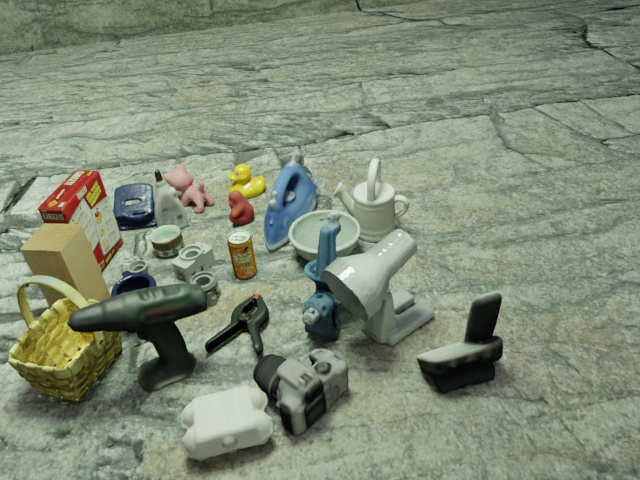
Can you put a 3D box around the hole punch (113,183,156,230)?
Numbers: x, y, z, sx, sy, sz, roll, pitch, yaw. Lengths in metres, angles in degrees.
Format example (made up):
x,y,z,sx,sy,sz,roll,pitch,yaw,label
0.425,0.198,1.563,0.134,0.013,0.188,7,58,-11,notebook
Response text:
x,y,z,sx,sy,sz,roll,pitch,yaw,label
-0.483,-0.089,1.502,0.108,0.091,0.101,-8,37,-2,hole punch

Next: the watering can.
x,y,z,sx,sy,sz,roll,pitch,yaw,label
0.120,-0.099,1.352,0.173,0.194,0.101,-7,37,-2,watering can

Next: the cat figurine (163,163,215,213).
x,y,z,sx,sy,sz,roll,pitch,yaw,label
-0.355,-0.147,1.540,0.127,0.118,0.067,18,43,28,cat figurine

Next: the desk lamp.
x,y,z,sx,sy,sz,roll,pitch,yaw,label
0.113,0.093,1.084,0.204,0.214,0.117,-29,43,-27,desk lamp

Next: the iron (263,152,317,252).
x,y,z,sx,sy,sz,roll,pitch,yaw,label
-0.088,-0.102,1.426,0.118,0.142,0.258,5,38,14,iron

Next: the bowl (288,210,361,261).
x,y,z,sx,sy,sz,roll,pitch,yaw,label
0.012,0.005,1.328,0.167,0.075,0.167,-3,37,3,bowl

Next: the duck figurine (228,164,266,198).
x,y,z,sx,sy,sz,roll,pitch,yaw,label
-0.204,-0.168,1.574,0.104,0.086,0.077,-12,37,-8,duck figurine

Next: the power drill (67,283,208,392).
x,y,z,sx,sy,sz,roll,pitch,yaw,label
-0.309,0.173,1.037,0.230,0.209,0.075,-21,40,-20,power drill

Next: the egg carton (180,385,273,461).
x,y,z,sx,sy,sz,roll,pitch,yaw,label
-0.156,0.307,0.956,0.150,0.069,0.107,-13,38,-9,egg carton

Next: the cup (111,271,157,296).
x,y,z,sx,sy,sz,roll,pitch,yaw,label
-0.385,0.125,1.204,0.092,0.095,0.117,-24,41,-22,cup

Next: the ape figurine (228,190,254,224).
x,y,z,sx,sy,sz,roll,pitch,yaw,label
-0.210,-0.088,1.465,0.076,0.092,0.078,5,38,14,ape figurine

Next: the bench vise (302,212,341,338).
x,y,z,sx,sy,sz,roll,pitch,yaw,label
0.025,0.071,1.119,0.121,0.220,0.207,-2,37,5,bench vise

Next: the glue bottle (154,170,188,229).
x,y,z,sx,sy,sz,roll,pitch,yaw,label
-0.385,-0.100,1.436,0.078,0.173,0.037,-19,39,-16,glue bottle

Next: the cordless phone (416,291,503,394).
x,y,z,sx,sy,sz,roll,pitch,yaw,label
0.246,0.166,0.994,0.148,0.185,0.094,-16,38,-13,cordless phone

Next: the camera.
x,y,z,sx,sy,sz,roll,pitch,yaw,label
-0.041,0.240,1.003,0.136,0.101,0.143,26,47,35,camera
